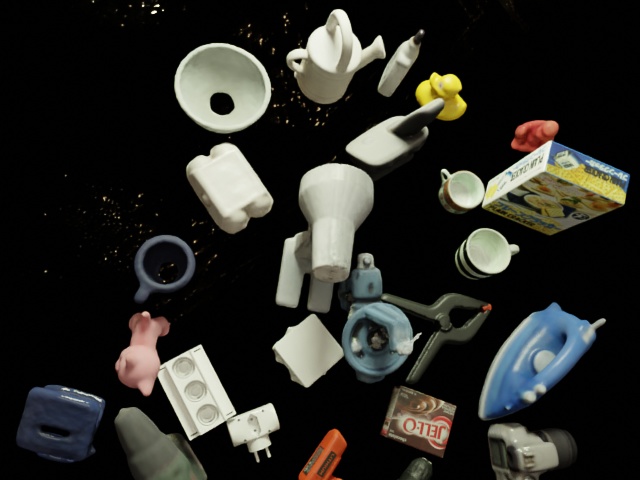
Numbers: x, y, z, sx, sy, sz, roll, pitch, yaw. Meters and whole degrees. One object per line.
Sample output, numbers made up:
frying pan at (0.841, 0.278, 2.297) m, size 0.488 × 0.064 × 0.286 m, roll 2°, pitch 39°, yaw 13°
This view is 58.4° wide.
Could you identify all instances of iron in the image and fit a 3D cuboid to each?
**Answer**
iron at (0.393, 0.225, 1.008) m, size 0.118 × 0.141 × 0.259 m, roll 46°, pitch 71°, yaw 1°

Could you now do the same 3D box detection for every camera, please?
camera at (0.377, 0.385, 0.987) m, size 0.137 × 0.100 × 0.143 m, roll -3°, pitch 77°, yaw -14°

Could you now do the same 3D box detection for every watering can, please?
watering can at (0.031, -0.337, 1.030) m, size 0.173 × 0.194 × 0.101 m, roll -31°, pitch 85°, yaw -18°

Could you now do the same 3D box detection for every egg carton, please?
egg carton at (-0.158, -0.090, 0.992) m, size 0.107 × 0.069 × 0.150 m, roll -35°, pitch 86°, yaw -18°

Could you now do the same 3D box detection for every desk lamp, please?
desk lamp at (0.009, 0.003, 0.933) m, size 0.118 × 0.213 × 0.203 m, roll 10°, pitch 75°, yaw -10°

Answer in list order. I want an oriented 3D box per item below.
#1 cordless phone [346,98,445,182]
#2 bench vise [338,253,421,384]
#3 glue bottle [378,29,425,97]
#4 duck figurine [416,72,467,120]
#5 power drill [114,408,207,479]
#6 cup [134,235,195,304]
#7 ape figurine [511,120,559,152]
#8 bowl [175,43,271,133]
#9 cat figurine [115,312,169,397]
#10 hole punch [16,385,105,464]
cordless phone at (0.137, -0.191, 1.025) m, size 0.148 × 0.185 × 0.094 m, roll -37°, pitch 87°, yaw -18°
bench vise at (0.082, 0.125, 0.918) m, size 0.122 × 0.219 × 0.207 m, roll -22°, pitch 83°, yaw -17°
glue bottle at (0.158, -0.339, 1.072) m, size 0.037 × 0.173 × 0.078 m, roll 25°, pitch 72°, yaw -6°
duck figurine at (0.249, -0.289, 1.127) m, size 0.104 × 0.086 × 0.077 m, roll 34°, pitch 72°, yaw -3°
power drill at (-0.210, 0.333, 0.805) m, size 0.076 × 0.208 × 0.229 m, roll -33°, pitch 86°, yaw -18°
cup at (-0.255, 0.057, 0.920) m, size 0.092 × 0.095 × 0.118 m, roll 33°, pitch 72°, yaw -4°
ape figurine at (0.441, -0.212, 1.150) m, size 0.076 × 0.092 × 0.078 m, roll -37°, pitch 87°, yaw -18°
bowl at (-0.174, -0.259, 1.026) m, size 0.168 × 0.074 × 0.167 m, roll 3°, pitch 76°, yaw -12°
cat figurine at (-0.274, 0.172, 0.876) m, size 0.067 × 0.117 × 0.128 m, roll 8°, pitch 75°, yaw -11°
hole punch at (-0.379, 0.272, 0.841) m, size 0.109 × 0.091 × 0.101 m, roll 17°, pitch 73°, yaw -9°
